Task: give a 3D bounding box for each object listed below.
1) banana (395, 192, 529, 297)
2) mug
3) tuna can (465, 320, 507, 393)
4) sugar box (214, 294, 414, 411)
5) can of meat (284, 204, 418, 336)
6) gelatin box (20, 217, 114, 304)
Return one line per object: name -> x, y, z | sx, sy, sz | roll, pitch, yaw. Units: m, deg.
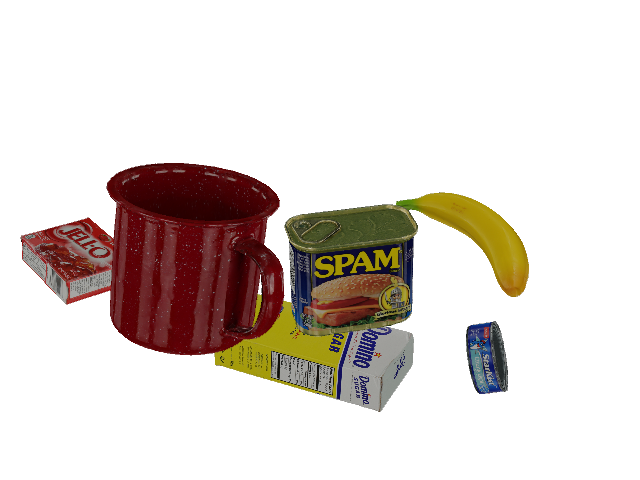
banana -> 0.159, -0.004, 1.081 | 0.069, 0.037, 0.198 | -34, 39, -14
mug -> -0.064, 0.014, 0.583 | 0.117, 0.081, 0.093 | 24, 26, 34
tuna can -> 0.201, 0.142, 1.288 | 0.034, 0.086, 0.086 | -10, -3, 17
sugar box -> -0.006, 0.105, 1.036 | 0.176, 0.048, 0.093 | 10, 27, 21
can of meat -> 0.025, 0.024, 0.852 | 0.102, 0.084, 0.057 | -7, 30, -10
gelatin box -> -0.224, 0.017, 0.988 | 0.073, 0.030, 0.089 | -18, 40, -36
